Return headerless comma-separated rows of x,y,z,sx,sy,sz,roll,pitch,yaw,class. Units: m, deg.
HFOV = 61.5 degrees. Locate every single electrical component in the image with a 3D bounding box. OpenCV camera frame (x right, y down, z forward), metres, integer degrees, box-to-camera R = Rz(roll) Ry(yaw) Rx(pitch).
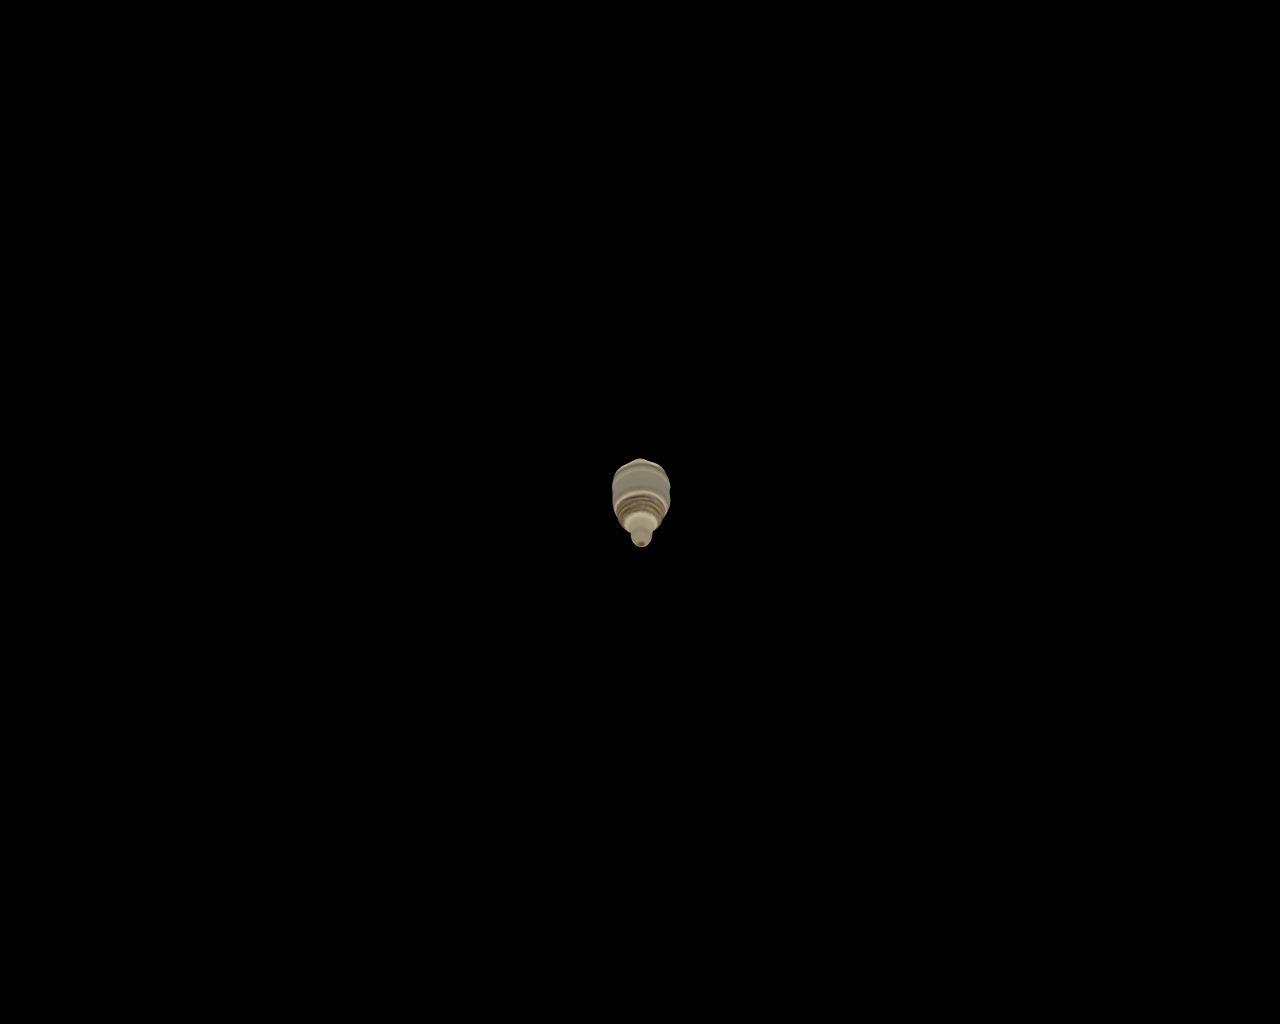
0.001,-0.003,0.650,0.035,0.061,0.035,0,-44,0,electrical component
